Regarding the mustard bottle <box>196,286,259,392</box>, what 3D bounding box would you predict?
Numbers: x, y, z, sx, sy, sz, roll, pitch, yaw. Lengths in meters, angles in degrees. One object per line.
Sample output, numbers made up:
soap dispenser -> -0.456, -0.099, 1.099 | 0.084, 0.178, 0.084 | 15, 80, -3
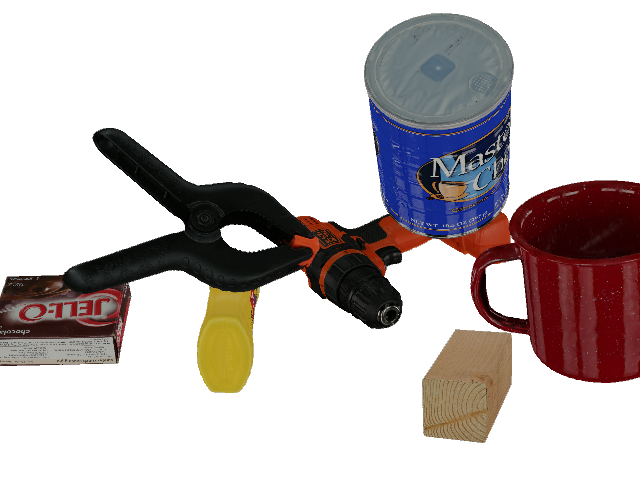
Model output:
mustard bottle -> -0.098, 0.076, 1.166 | 0.058, 0.096, 0.191 | 0, 28, 0

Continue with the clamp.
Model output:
clamp -> -0.087, -0.018, 0.730 | 0.171, 0.120, 0.039 | 4, -18, -17

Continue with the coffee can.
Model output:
coffee can -> 0.089, -0.082, 0.790 | 0.103, 0.103, 0.140 | 0, -33, 9

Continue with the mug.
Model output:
mug -> 0.141, 0.025, 0.586 | 0.117, 0.081, 0.093 | -6, 28, 8

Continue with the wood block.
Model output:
wood block -> 0.217, 0.207, 1.554 | 0.091, 0.090, 0.205 | 3, 16, 19

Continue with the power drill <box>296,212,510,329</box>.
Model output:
power drill -> 0.078, 0.010, 0.980 | 0.187, 0.057, 0.185 | -15, 30, -22

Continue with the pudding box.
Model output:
pudding box -> -0.231, 0.070, 0.950 | 0.113, 0.039, 0.090 | -3, 33, -1
